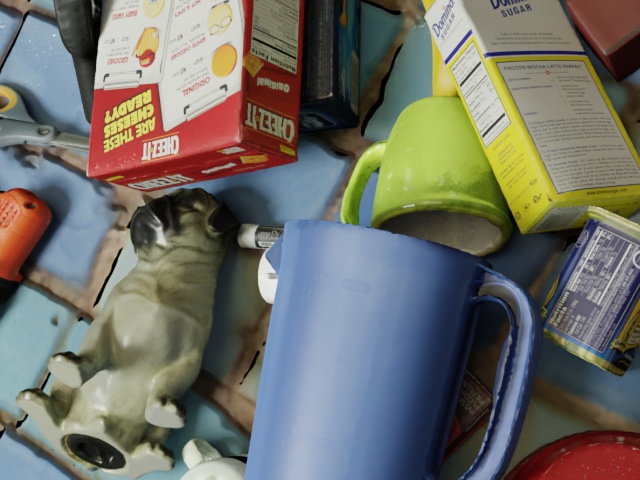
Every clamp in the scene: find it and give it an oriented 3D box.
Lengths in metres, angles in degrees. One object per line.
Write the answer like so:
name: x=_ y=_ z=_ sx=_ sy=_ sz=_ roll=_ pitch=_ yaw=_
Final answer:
clamp: x=-0.189 y=-0.164 z=0.857 sx=0.039 sy=0.171 sz=0.120 roll=-12 pitch=82 yaw=-3

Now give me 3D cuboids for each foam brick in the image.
foam brick: x=0.214 y=-0.155 z=0.720 sx=0.078 sy=0.053 sz=0.051 roll=-36 pitch=65 yaw=11

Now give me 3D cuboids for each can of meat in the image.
can of meat: x=0.179 y=0.035 z=0.660 sx=0.057 sy=0.102 sz=0.084 roll=29 pitch=92 yaw=27

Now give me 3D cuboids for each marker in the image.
marker: x=-0.005 y=0.001 z=0.799 sx=0.121 sy=0.020 sz=0.020 roll=5 pitch=79 yaw=25

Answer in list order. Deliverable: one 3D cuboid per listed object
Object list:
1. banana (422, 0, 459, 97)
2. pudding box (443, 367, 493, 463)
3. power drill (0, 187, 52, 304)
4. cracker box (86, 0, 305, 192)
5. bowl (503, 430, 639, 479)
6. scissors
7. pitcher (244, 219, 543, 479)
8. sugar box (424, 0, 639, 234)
banana: x=0.080 y=-0.181 z=0.796 sx=0.070 sy=0.037 sz=0.198 roll=-19 pitch=70 yaw=18
pudding box: x=0.054 y=0.104 z=0.734 sx=0.090 sy=0.039 sz=0.114 roll=-47 pitch=64 yaw=7
power drill: x=-0.341 y=0.004 z=0.933 sx=0.188 sy=0.057 sz=0.184 roll=35 pitch=89 yaw=25
cracker box: x=-0.089 y=-0.153 z=0.793 sx=0.164 sy=0.072 sz=0.213 roll=-8 pitch=75 yaw=40
bowl: x=0.171 y=0.171 z=0.620 sx=0.162 sy=0.055 sz=0.162 roll=-8 pitch=50 yaw=10
scissors: x=-0.240 y=-0.103 z=0.931 sx=0.202 sy=0.016 sz=0.096 roll=1 pitch=46 yaw=6
pitcher: x=0.028 y=0.115 z=0.649 sx=0.144 sy=0.149 sz=0.243 roll=14 pitch=83 yaw=-18
sugar box: x=0.144 y=-0.092 z=0.713 sx=0.048 sy=0.093 sz=0.176 roll=-53 pitch=51 yaw=50
